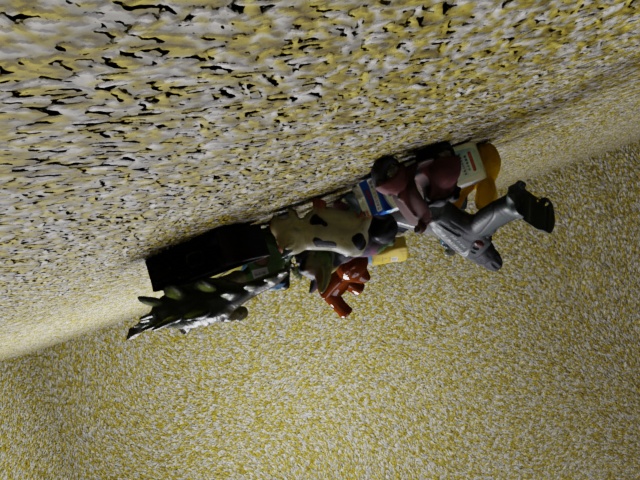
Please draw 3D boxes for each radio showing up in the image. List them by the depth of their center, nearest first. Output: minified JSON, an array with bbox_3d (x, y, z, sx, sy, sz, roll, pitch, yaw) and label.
[{"bbox_3d":[-0.229,0.037,1.076,0.230,0.073,0.131,-21,175,27],"label":"radio"}]

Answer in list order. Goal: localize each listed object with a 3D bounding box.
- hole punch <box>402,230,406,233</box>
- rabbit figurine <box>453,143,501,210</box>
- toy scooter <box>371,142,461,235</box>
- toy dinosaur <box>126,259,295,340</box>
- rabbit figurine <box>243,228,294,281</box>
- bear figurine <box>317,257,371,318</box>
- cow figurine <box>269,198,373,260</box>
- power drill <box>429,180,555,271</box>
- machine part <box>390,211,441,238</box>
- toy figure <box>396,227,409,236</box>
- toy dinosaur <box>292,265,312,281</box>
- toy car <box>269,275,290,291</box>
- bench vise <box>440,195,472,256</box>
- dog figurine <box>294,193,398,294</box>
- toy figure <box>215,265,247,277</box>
[{"bbox_3d":[0.157,-0.048,1.456,0.142,0.115,0.092,-14,174,-27],"label":"hole punch"},{"bbox_3d":[0.293,-0.118,1.085,0.173,0.162,0.121,-38,159,13],"label":"rabbit figurine"},{"bbox_3d":[0.176,-0.084,0.901,0.184,0.135,0.075,-19,175,-30],"label":"toy scooter"},{"bbox_3d":[-0.221,0.121,1.051,0.472,0.105,0.198,-24,170,22],"label":"toy dinosaur"},{"bbox_3d":[-0.104,0.007,1.204,0.159,0.121,0.170,-22,-164,14],"label":"rabbit figurine"},{"bbox_3d":[0.076,0.092,1.312,0.196,0.132,0.120,-39,-165,52],"label":"bear figurine"},{"bbox_3d":[-0.002,-0.014,1.043,0.195,0.127,0.085,12,174,1],"label":"cow figurine"},{"bbox_3d":[0.332,-0.024,1.015,0.232,0.086,0.207,30,153,-22],"label":"power drill"},{"bbox_3d":[0.206,-0.061,1.204,0.243,0.079,0.079,17,-172,17],"label":"machine part"},{"bbox_3d":[0.162,-0.034,1.370,0.154,0.064,0.057,-14,135,-11],"label":"toy figure"},{"bbox_3d":[0.002,-0.001,1.403,0.192,0.131,0.405,-38,-178,19],"label":"toy dinosaur"},{"bbox_3d":[-0.148,0.079,1.406,0.103,0.109,0.161,-5,166,31],"label":"toy car"},{"bbox_3d":[0.265,-0.071,1.297,0.241,0.223,0.129,8,-142,23],"label":"bench vise"},{"bbox_3d":[0.052,0.025,1.148,0.191,0.219,0.108,28,167,-16],"label":"dog figurine"},{"bbox_3d":[-0.209,0.043,1.244,0.089,0.082,0.180,-41,158,28],"label":"toy figure"}]
